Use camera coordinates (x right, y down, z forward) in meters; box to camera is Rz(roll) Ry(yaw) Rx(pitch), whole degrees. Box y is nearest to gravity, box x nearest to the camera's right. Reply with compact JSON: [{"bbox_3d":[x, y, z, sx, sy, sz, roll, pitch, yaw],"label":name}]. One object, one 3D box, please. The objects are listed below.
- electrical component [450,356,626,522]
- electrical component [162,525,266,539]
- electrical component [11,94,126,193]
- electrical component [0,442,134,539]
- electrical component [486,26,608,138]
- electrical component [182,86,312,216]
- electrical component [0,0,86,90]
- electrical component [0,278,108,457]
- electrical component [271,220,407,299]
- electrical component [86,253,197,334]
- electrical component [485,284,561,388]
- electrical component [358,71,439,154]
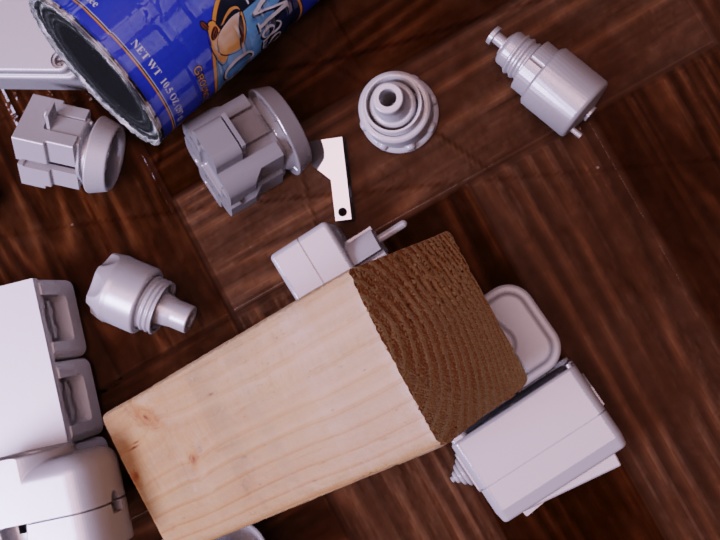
[{"bbox_3d":[0.097,0.101,0.609,0.096,0.062,0.061,-34,84,7],"label":"electrical component"},{"bbox_3d":[-0.087,0.195,0.620,0.099,0.099,0.064,-16,120,8],"label":"electrical component"},{"bbox_3d":[-0.177,-0.074,0.659,0.055,0.066,0.048,13,55,1],"label":"electrical component"},{"bbox_3d":[-0.180,0.130,0.591,0.095,0.054,0.059,-13,87,8],"label":"electrical component"},{"bbox_3d":[0.106,-0.112,0.622,0.078,0.040,0.040,41,95,8],"label":"electrical component"},{"bbox_3d":[-0.066,-0.072,0.634,0.057,0.078,0.058,-32,80,-12],"label":"electrical component"},{"bbox_3d":[-0.214,-0.168,0.665,0.109,0.056,0.108,2,89,9],"label":"electrical component"},{"bbox_3d":[-0.211,0.088,0.656,0.089,0.062,0.150,-14,87,8],"label":"electrical component"},{"bbox_3d":[0.000,0.000,0.633,0.077,0.047,0.065,-32,84,7],"label":"electrical component"},{"bbox_3d":[-0.131,0.019,0.655,0.062,0.043,0.043,22,92,7],"label":"electrical component"},{"bbox_3d":[0.065,0.051,0.616,0.095,0.059,0.053,-35,84,6],"label":"electrical component"},{"bbox_3d":[0.020,-0.094,0.624,0.048,0.062,0.048,0,89,9],"label":"electrical component"}]
